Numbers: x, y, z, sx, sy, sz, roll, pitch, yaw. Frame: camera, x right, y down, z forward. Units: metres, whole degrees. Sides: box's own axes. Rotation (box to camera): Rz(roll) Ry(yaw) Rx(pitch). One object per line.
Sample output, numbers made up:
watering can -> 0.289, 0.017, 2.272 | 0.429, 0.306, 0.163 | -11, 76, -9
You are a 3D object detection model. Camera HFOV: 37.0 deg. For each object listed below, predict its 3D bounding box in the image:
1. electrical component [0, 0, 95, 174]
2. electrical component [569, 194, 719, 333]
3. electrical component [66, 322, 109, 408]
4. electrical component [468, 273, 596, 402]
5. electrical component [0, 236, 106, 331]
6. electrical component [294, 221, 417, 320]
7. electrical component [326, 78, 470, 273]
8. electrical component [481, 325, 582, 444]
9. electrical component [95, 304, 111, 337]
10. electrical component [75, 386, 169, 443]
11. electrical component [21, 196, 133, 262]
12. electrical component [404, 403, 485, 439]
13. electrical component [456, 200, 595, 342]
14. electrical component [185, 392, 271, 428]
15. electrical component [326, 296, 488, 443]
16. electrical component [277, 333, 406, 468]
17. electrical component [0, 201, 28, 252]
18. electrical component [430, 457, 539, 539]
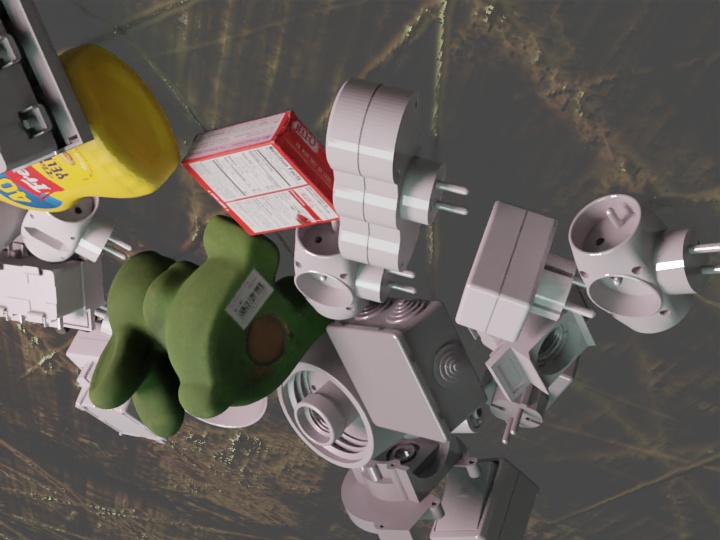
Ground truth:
electrical component -> -0.209, -0.115, 0.600 | 0.079, 0.063, 0.121 | -11, 105, 44
electrical component -> 0.169, -0.004, 0.602 | 0.079, 0.044, 0.077 | -5, 140, 40
electrical component -> -0.235, 0.093, 0.991 | 0.066, 0.076, 0.047 | 4, 145, 28
electrical component -> 0.107, 0.037, 0.682 | 0.064, 0.081, 0.042 | 34, 164, 46
electrical component -> -0.278, 0.008, 0.884 | 0.121, 0.063, 0.078 | 7, 106, 25
electrical component -> 0.000, 0.000, 0.719 | 0.079, 0.044, 0.077 | 14, 149, 15
electrical component -> 0.027, -0.048, 0.617 | 0.074, 0.052, 0.138 | 14, 149, 13
electrical component -> 0.113, 0.084, 0.748 | 0.047, 0.075, 0.083 | 22, 150, 1
electrical component -> -0.196, 0.045, 0.918 | 0.076, 0.047, 0.083 | 23, 150, 1
electrical component -> -0.220, 0.127, 1.058 | 0.062, 0.061, 0.096 | 5, 153, 28
electrical component -> -0.209, -0.031, 0.808 | 0.079, 0.043, 0.077 | 29, 150, -13
electrical component -> 0.067, 0.113, 0.862 | 0.065, 0.044, 0.044 | -6, 140, 32
electrical component -> 0.105, 0.007, 0.639 | 0.077, 0.065, 0.047 | 19, 150, 7
electrical component -> -0.115, 0.077, 0.883 | 0.099, 0.064, 0.099 | 16, 147, 11
electrical component -> 0.034, 0.066, 0.757 | 0.100, 0.048, 0.099 | 2, 123, 56
electrical component -> -0.017, 0.104, 0.841 | 0.108, 0.060, 0.108 | 27, 135, 30
electrical component -> -0.305, -0.055, 0.837 | 0.099, 0.064, 0.099 | 14, 135, 15
electrical component -> 0.105, 0.217, 0.945 | 0.061, 0.096, 0.062 | 42, 144, -26
